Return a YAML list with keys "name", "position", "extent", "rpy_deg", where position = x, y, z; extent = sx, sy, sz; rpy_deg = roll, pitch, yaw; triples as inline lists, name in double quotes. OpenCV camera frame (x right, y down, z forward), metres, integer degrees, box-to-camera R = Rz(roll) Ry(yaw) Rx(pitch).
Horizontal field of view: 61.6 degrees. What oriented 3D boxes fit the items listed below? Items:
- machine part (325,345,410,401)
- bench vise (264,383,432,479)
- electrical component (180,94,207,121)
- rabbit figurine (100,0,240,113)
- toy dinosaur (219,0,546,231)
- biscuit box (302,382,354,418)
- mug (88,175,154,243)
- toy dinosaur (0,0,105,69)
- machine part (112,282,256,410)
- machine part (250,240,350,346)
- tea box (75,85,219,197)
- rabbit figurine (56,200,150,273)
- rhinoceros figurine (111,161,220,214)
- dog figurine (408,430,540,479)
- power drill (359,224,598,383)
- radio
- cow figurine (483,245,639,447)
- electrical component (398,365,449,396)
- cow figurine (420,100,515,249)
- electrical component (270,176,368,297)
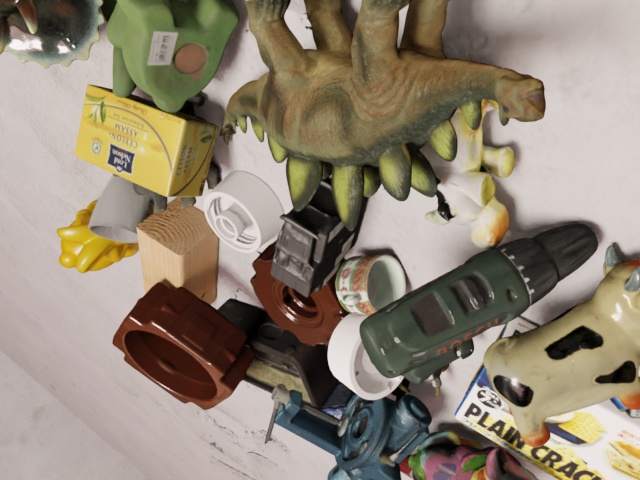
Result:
- name: "machine part"
  position: [0.071, 0.199, 0.812]
  extent: [0.139, 0.039, 0.084]
  rpy_deg: [15, 126, 33]
- name: "bench vise"
  position: [0.028, 0.275, 0.750]
  extent: [0.240, 0.129, 0.223]
  rpy_deg: [30, 126, -14]
- name: "electrical component"
  position: [-0.186, -0.181, 0.697]
  extent: [0.094, 0.021, 0.063]
  rpy_deg: [27, 139, 19]
- name: "rabbit figurine"
  position: [-0.182, -0.233, 0.592]
  extent: [0.170, 0.121, 0.159]
  rpy_deg: [51, 143, 26]
- name: "toy dinosaur"
  position: [0.001, -0.121, 0.482]
  extent: [0.472, 0.105, 0.198]
  rpy_deg: [28, 132, 54]
- name: "biscuit box"
  position: [0.016, 0.291, 0.922]
  extent: [0.059, 0.063, 0.203]
  rpy_deg: [49, 141, -9]
- name: "mug"
  position: [-0.299, -0.054, 0.851]
  extent: [0.109, 0.107, 0.081]
  rpy_deg: [16, 161, -30]
- name: "toy dinosaur"
  position: [-0.334, -0.273, 0.618]
  extent: [0.192, 0.131, 0.405]
  rpy_deg: [69, 164, -13]
- name: "machine part"
  position: [-0.218, 0.171, 0.863]
  extent: [0.201, 0.087, 0.201]
  rpy_deg: [38, 138, -7]
- name: "machine part"
  position: [-0.019, 0.076, 0.762]
  extent: [0.180, 0.056, 0.179]
  rpy_deg: [24, 137, 24]
- name: "tea box"
  position: [-0.220, -0.125, 0.676]
  extent: [0.170, 0.068, 0.098]
  rpy_deg: [21, 104, 23]
- name: "rabbit figurine"
  position: [-0.375, -0.017, 0.931]
  extent: [0.173, 0.162, 0.121]
  rpy_deg: [-21, 98, 30]
- name: "rhinoceros figurine"
  position: [-0.231, -0.100, 0.768]
  extent: [0.191, 0.073, 0.112]
  rpy_deg: [4, 129, 38]
- name: "dog figurine"
  position: [0.195, 0.305, 0.682]
  extent: [0.192, 0.108, 0.219]
  rpy_deg: [16, 161, 26]
- name: "power drill"
  position: [0.147, 0.076, 0.545]
  extent: [0.086, 0.232, 0.207]
  rpy_deg: [62, 168, 15]
- name: "radio"
  position: [-0.088, 0.189, 0.910]
  extent: [0.230, 0.073, 0.130]
  rpy_deg: [12, 132, 33]
- name: "cow figurine"
  position: [0.244, 0.091, 0.486]
  extent: [0.195, 0.085, 0.127]
  rpy_deg: [-28, 104, 16]
- name: "electrical component"
  position: [0.127, 0.168, 0.726]
  extent: [0.102, 0.045, 0.078]
  rpy_deg: [-8, 121, 45]
- name: "cow figurine"
  position: [0.122, -0.068, 0.495]
  extent: [0.098, 0.068, 0.167]
  rpy_deg: [12, 129, 42]
- name: "electrical component"
  position: [-0.001, -0.002, 0.626]
  extent: [0.058, 0.115, 0.134]
  rpy_deg: [33, 139, 17]
